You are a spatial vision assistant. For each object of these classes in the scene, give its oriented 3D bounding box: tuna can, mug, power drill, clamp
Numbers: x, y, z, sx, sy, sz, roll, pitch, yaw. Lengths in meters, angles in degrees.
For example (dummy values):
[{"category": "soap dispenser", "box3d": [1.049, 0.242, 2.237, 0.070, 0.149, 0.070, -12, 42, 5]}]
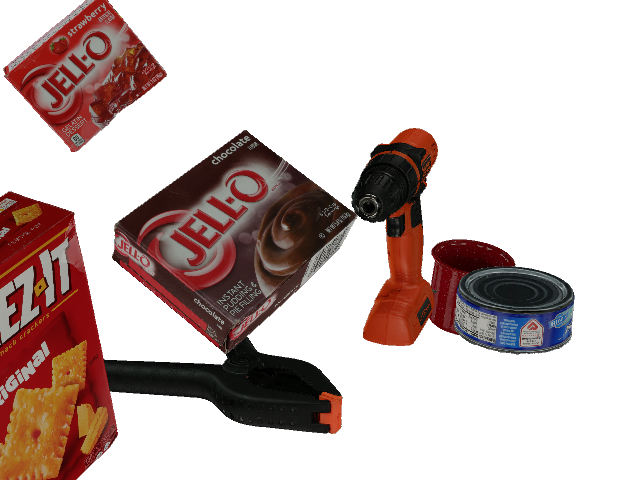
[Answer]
[{"category": "tuna can", "box3d": [0.141, 0.049, 0.779, 0.086, 0.034, 0.086, 1, 21, 0]}, {"category": "mug", "box3d": [0.177, 0.056, 1.197, 0.117, 0.081, 0.093, 8, 24, 3]}, {"category": "power drill", "box3d": [0.072, 0.001, 1.011, 0.057, 0.188, 0.184, 8, 24, 19]}, {"category": "clamp", "box3d": [-0.062, 0.111, 0.886, 0.210, 0.036, 0.164, 11, 20, 31]}]

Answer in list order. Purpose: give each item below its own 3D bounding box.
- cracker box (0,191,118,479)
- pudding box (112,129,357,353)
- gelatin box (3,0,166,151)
[{"category": "cracker box", "box3d": [-0.226, 0.100, 0.741, 0.072, 0.214, 0.164, 15, 37, 25]}, {"category": "pudding box", "box3d": [-0.049, -0.002, 0.611, 0.090, 0.039, 0.113, 38, 51, 14]}, {"category": "gelatin box", "box3d": [-0.166, -0.119, 0.754, 0.089, 0.073, 0.030, -40, 26, -2]}]
